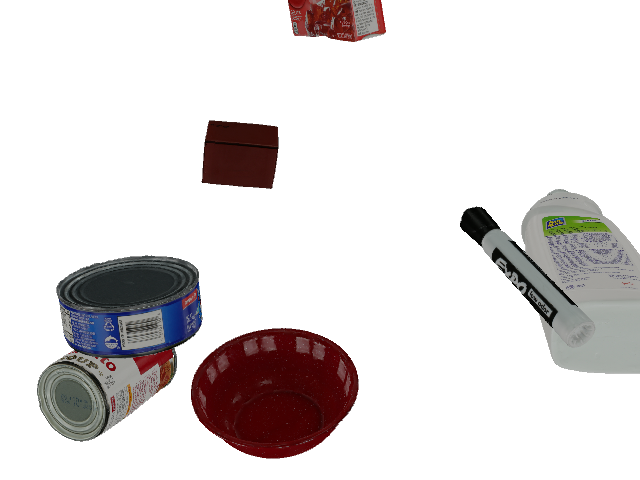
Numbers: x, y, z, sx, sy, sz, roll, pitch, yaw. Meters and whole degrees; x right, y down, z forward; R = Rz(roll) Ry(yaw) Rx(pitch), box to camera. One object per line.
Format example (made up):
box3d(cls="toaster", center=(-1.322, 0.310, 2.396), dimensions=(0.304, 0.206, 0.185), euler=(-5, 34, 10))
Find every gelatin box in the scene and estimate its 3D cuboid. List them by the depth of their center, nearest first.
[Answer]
box3d(cls="gelatin box", center=(0.005, -0.180, 0.746), dimensions=(0.030, 0.073, 0.089), euler=(-21, 23, -25))

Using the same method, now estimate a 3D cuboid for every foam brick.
box3d(cls="foam brick", center=(-0.085, -0.092, 1.141), dimensions=(0.078, 0.051, 0.053), euler=(5, 31, -3))

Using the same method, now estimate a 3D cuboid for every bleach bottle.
box3d(cls="bleach bottle", center=(0.230, 0.019, 0.918), dimensions=(0.102, 0.068, 0.250), euler=(0, 27, 5))

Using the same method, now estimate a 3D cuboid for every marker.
box3d(cls="marker", center=(0.117, 0.017, 0.622), dimensions=(0.020, 0.020, 0.121), euler=(0, 34, -30))

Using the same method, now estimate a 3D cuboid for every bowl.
box3d(cls="bowl", center=(-0.042, 0.158, 1.034), dimensions=(0.162, 0.055, 0.162), euler=(-3, 37, 2))

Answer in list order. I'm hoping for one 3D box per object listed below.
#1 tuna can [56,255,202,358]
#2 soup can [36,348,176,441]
box3d(cls="tuna can", center=(-0.115, 0.040, 0.649), dimensions=(0.086, 0.034, 0.086), euler=(-3, 19, 1))
box3d(cls="soup can", center=(-0.171, 0.110, 0.860), dimensions=(0.069, 0.068, 0.102), euler=(0, 16, 25))
